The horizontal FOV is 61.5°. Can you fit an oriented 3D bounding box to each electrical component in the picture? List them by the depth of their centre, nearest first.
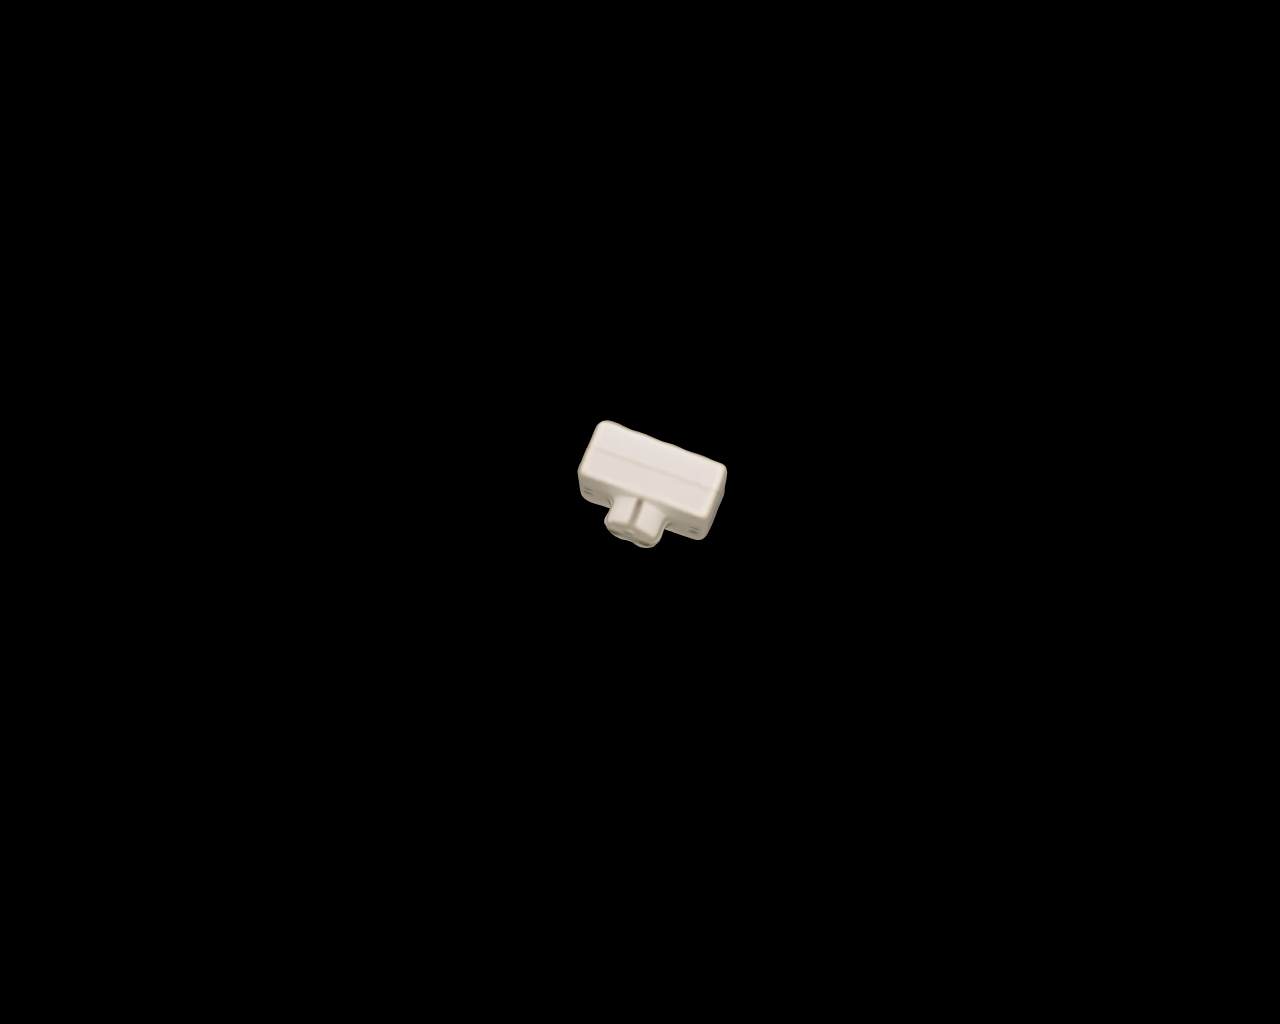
[{"bbox_3d":[0.001,-0.003,0.650,0.083,0.076,0.047,21,-18,7],"label":"electrical component"}]
